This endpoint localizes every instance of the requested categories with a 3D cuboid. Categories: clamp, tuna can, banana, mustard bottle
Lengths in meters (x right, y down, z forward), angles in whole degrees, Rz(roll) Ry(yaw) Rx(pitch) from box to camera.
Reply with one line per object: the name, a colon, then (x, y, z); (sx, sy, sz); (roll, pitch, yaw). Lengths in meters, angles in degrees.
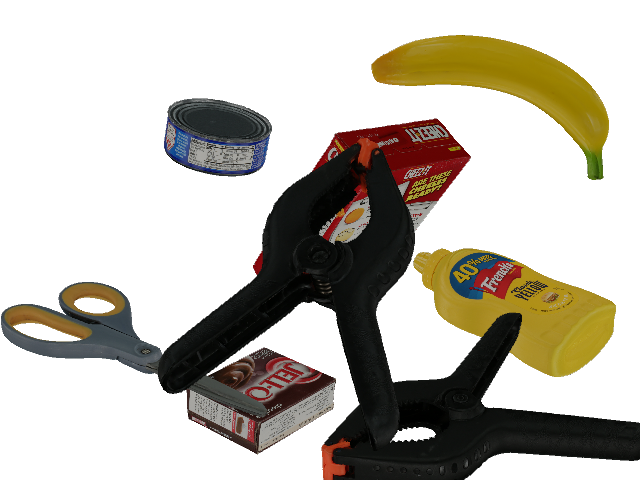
clamp: (0.009, 0.024, 0.537); (0.120, 0.171, 0.039); (24, -26, 15)
clamp: (0.094, 0.114, 0.726); (0.209, 0.036, 0.165); (-11, 30, -14)
tuna can: (-0.084, -0.085, 0.873); (0.086, 0.034, 0.086); (10, 26, -5)
banana: (0.138, -0.114, 0.794); (0.197, 0.069, 0.037); (24, -2, -6)
mustard bottle: (0.161, 0.053, 0.965); (0.096, 0.058, 0.192); (-29, 39, -35)

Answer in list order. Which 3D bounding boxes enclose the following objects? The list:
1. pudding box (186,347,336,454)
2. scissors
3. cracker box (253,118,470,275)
pudding box: (-0.054, 0.145, 0.986); (0.090, 0.039, 0.113); (18, 28, 34)
scissors: (-0.116, 0.067, 0.717); (0.202, 0.016, 0.096); (12, 28, 13)
cracker box: (0.040, -0.031, 1.163); (0.163, 0.072, 0.214); (-14, -32, -43)
